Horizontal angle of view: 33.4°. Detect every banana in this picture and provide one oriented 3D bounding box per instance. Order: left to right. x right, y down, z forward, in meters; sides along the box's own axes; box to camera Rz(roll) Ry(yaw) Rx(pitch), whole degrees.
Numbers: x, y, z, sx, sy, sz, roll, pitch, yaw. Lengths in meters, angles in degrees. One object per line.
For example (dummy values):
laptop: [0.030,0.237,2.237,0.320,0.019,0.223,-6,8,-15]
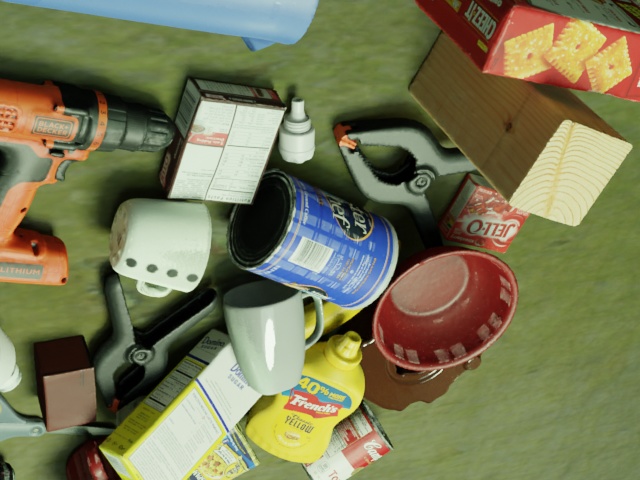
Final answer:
banana: [0.009,0.067,1.159,0.197,0.037,0.069,-28,132,-3]

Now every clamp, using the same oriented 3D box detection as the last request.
clamp: [-0.193,0.101,1.090,0.120,0.039,0.172,25,110,-27]
clamp: [0.098,-0.058,1.090,0.209,0.036,0.165,17,117,-24]

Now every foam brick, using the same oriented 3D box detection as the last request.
foam brick: [-0.258,0.146,1.083,0.052,0.051,0.078,-9,128,-22]

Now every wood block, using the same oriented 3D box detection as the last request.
wood block: [0.177,-0.114,0.987,0.090,0.206,0.091,14,118,-33]

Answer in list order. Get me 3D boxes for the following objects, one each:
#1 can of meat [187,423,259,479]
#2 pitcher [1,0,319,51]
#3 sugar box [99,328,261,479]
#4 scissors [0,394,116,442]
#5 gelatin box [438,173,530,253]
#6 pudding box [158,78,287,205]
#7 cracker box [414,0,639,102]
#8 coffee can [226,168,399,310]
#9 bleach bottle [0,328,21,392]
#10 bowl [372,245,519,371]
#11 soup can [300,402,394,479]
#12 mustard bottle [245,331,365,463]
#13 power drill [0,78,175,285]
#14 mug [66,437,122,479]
can of meat: [-0.126,0.237,1.213,0.084,0.057,0.102,-28,133,-6]
pitcher: [-0.122,-0.234,0.808,0.242,0.145,0.149,1,89,-23]
sugar box: [-0.141,0.187,1.123,0.176,0.048,0.093,-48,134,-29]
scissors: [-0.304,0.182,1.112,0.201,0.016,0.096,-5,126,-24]
gelatin box: [0.184,-0.028,1.175,0.089,0.030,0.073,13,119,-31]
pudding box: [-0.091,-0.089,0.991,0.089,0.039,0.114,3,126,-30]
cracker box: [0.207,-0.198,0.965,0.213,0.164,0.072,6,124,-29]
coffee can: [-0.007,0.001,1.057,0.140,0.103,0.103,23,113,-36]
bleach bottle: [-0.342,0.055,0.954,0.068,0.102,0.250,-23,138,3]
bowl: [0.125,0.061,1.127,0.162,0.055,0.162,-9,127,-12]
soup can: [0.028,0.251,1.290,0.102,0.068,0.068,-33,132,1]
mustard bottle: [-0.005,0.168,1.185,0.096,0.058,0.192,26,126,-8]
power drill: [-0.235,-0.050,0.942,0.184,0.057,0.188,7,120,-33]
mug: [-0.234,0.263,1.162,0.093,0.081,0.117,-24,133,-8]
